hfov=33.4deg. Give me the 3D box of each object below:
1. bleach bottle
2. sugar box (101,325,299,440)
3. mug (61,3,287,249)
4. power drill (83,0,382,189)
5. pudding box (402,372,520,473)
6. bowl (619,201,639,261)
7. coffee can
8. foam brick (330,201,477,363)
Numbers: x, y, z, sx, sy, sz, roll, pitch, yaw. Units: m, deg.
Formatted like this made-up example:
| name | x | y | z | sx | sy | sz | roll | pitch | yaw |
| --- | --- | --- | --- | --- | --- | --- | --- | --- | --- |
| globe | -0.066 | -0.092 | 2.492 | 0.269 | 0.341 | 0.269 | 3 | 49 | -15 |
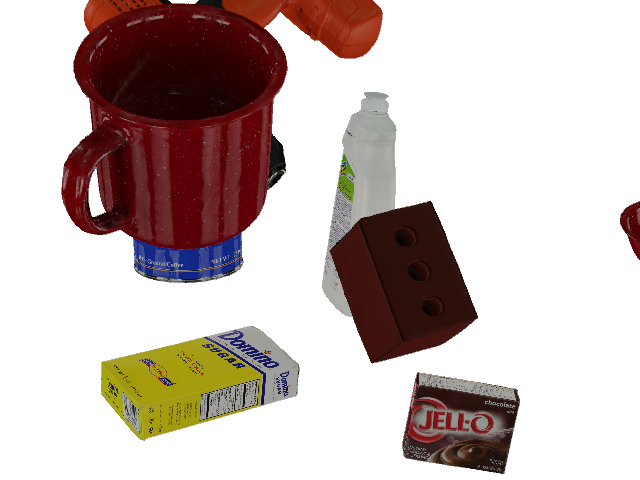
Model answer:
| name | x | y | z | sx | sy | sz | roll | pitch | yaw |
| --- | --- | --- | --- | --- | --- | --- | --- | --- | --- |
| bleach bottle | 0.053 | -0.044 | 1.236 | 0.068 | 0.251 | 0.103 | -2 | 22 | -21 |
| sugar box | -0.119 | 0.137 | 1.062 | 0.175 | 0.048 | 0.093 | -14 | 32 | -31 |
| mug | -0.071 | -0.044 | 0.488 | 0.093 | 0.081 | 0.117 | 28 | 49 | 21 |
| power drill | -0.044 | -0.134 | 0.753 | 0.187 | 0.184 | 0.057 | -34 | -16 | -35 |
| pudding box | 0.151 | 0.196 | 1.151 | 0.113 | 0.090 | 0.039 | 8 | 21 | 1 |
| bowl | 0.402 | 0.008 | 1.149 | 0.162 | 0.055 | 0.162 | -1 | 26 | 0 |
| coffee can | -0.123 | -0.044 | 0.976 | 0.103 | 0.140 | 0.103 | 0 | 18 | 0 |
| foam brick | 0.048 | 0.026 | 0.635 | 0.052 | 0.078 | 0.051 | -14 | -15 | -26 |
